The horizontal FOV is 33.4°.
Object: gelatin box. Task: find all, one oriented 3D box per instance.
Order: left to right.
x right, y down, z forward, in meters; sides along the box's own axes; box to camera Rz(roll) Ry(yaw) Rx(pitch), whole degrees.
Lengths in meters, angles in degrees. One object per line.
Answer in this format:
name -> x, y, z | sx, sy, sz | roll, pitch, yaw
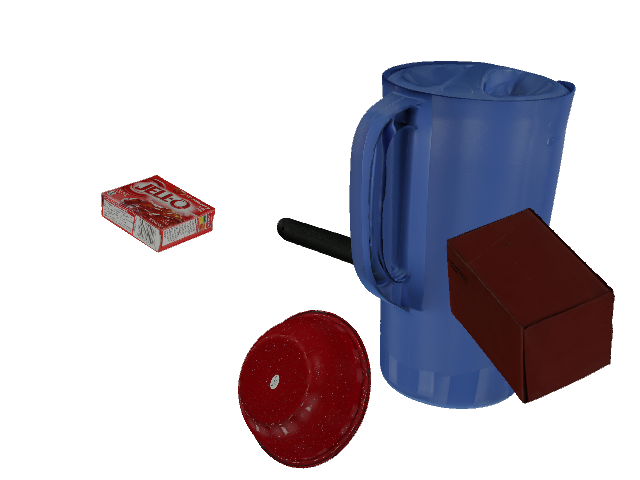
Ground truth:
gelatin box -> -0.161, -0.029, 1.054 | 0.089, 0.030, 0.073 | 30, 35, 31

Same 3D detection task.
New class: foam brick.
foam brick -> 0.103, 0.031, 0.534 | 0.051, 0.053, 0.078 | -20, 40, -12

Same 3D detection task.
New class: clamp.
clamp -> 0.061, 0.018, 1.213 | 0.164, 0.036, 0.210 | -17, 50, -36

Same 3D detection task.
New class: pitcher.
pitcher -> 0.095, -0.003, 0.773 | 0.149, 0.243, 0.145 | 4, 20, 4

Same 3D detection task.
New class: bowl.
bowl -> -0.030, 0.144, 1.066 | 0.162, 0.162, 0.055 | 0, -14, 39
